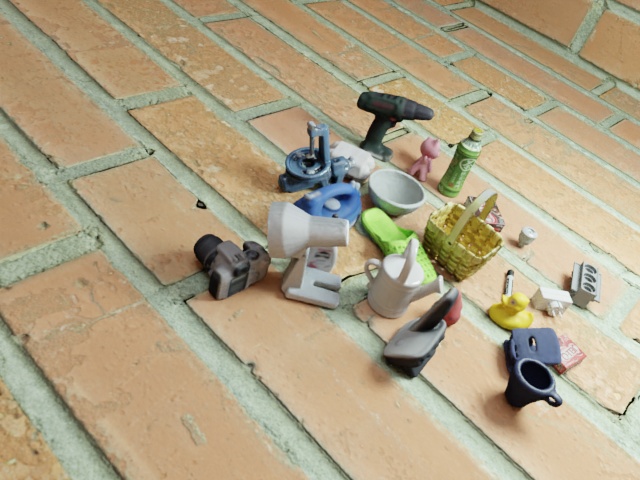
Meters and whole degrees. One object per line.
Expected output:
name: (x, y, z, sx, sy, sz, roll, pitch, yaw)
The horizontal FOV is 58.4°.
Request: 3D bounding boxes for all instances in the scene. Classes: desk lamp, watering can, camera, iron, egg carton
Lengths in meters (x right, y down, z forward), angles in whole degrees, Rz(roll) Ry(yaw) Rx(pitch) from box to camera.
desk lamp: (-0.029, 0.025, 1.240, 0.203, 0.213, 0.118, 14, 41, -6)
watering can: (0.188, 0.079, 1.280, 0.173, 0.194, 0.101, 7, 43, -14)
camera: (-0.198, 0.036, 1.248, 0.143, 0.101, 0.136, -26, 58, -39)
iron: (0.031, -0.092, 1.442, 0.259, 0.141, 0.118, -24, 57, -38)
egg carton: (0.082, -0.226, 1.660, 0.150, 0.069, 0.107, 25, 41, 6)

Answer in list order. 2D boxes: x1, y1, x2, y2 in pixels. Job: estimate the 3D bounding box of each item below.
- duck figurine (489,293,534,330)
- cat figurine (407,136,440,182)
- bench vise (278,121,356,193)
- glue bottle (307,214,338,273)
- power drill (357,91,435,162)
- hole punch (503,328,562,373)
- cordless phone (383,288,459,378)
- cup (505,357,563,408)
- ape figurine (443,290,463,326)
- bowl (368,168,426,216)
duck figurine: (0.471, 0.165, 1.377, 0.104, 0.086, 0.077, 19, 41, 0)
cat figurine: (0.329, -0.261, 1.757, 0.067, 0.118, 0.128, 27, 42, 8)
bench vise: (-0.001, -0.227, 1.516, 0.208, 0.220, 0.121, -23, 56, -37)
glue bottle: (0.012, 0.005, 1.307, 0.078, 0.173, 0.037, 5, 43, -16)
power drill: (0.209, -0.348, 1.735, 0.229, 0.208, 0.076, 25, 42, 6)
hole punch: (0.475, 0.249, 1.285, 0.101, 0.091, 0.108, 15, 41, -5)
cordless phone: (0.216, 0.181, 1.187, 0.094, 0.185, 0.148, 32, 43, 15)
cup: (0.440, 0.317, 1.196, 0.092, 0.095, 0.117, -24, 57, -38)
ape figurine: (0.302, 0.147, 1.327, 0.078, 0.092, 0.076, 6, 43, -15)
bowl: (0.203, -0.120, 1.590, 0.167, 0.075, 0.167, 11, 42, -10)
